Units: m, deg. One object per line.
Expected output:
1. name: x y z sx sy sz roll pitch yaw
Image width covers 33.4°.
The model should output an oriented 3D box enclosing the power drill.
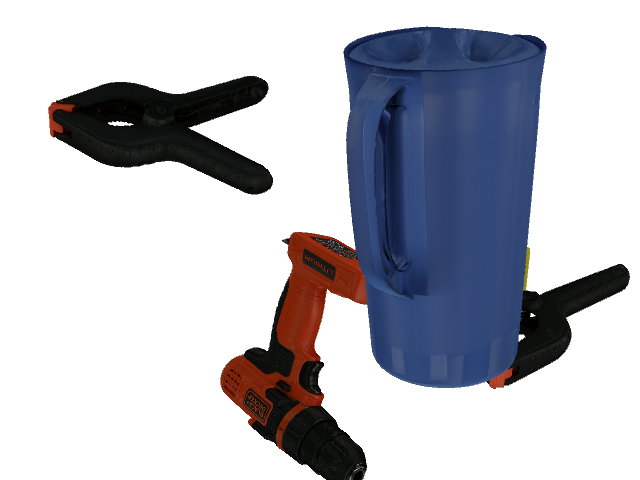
1. power drill: -0.002 0.100 0.942 0.057 0.188 0.185 9 17 -47

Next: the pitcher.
1. pitcher: 0.080 -0.020 0.742 0.149 0.243 0.145 -7 23 -10

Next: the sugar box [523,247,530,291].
1. sugar box: 0.163 0.053 1.248 0.175 0.093 0.048 -5 15 -32

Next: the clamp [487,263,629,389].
1. clamp: 0.175 0.060 0.968 0.165 0.036 0.209 14 33 25

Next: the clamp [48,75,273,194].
1. clamp: -0.115 -0.093 0.809 0.171 0.039 0.120 11 41 -4
